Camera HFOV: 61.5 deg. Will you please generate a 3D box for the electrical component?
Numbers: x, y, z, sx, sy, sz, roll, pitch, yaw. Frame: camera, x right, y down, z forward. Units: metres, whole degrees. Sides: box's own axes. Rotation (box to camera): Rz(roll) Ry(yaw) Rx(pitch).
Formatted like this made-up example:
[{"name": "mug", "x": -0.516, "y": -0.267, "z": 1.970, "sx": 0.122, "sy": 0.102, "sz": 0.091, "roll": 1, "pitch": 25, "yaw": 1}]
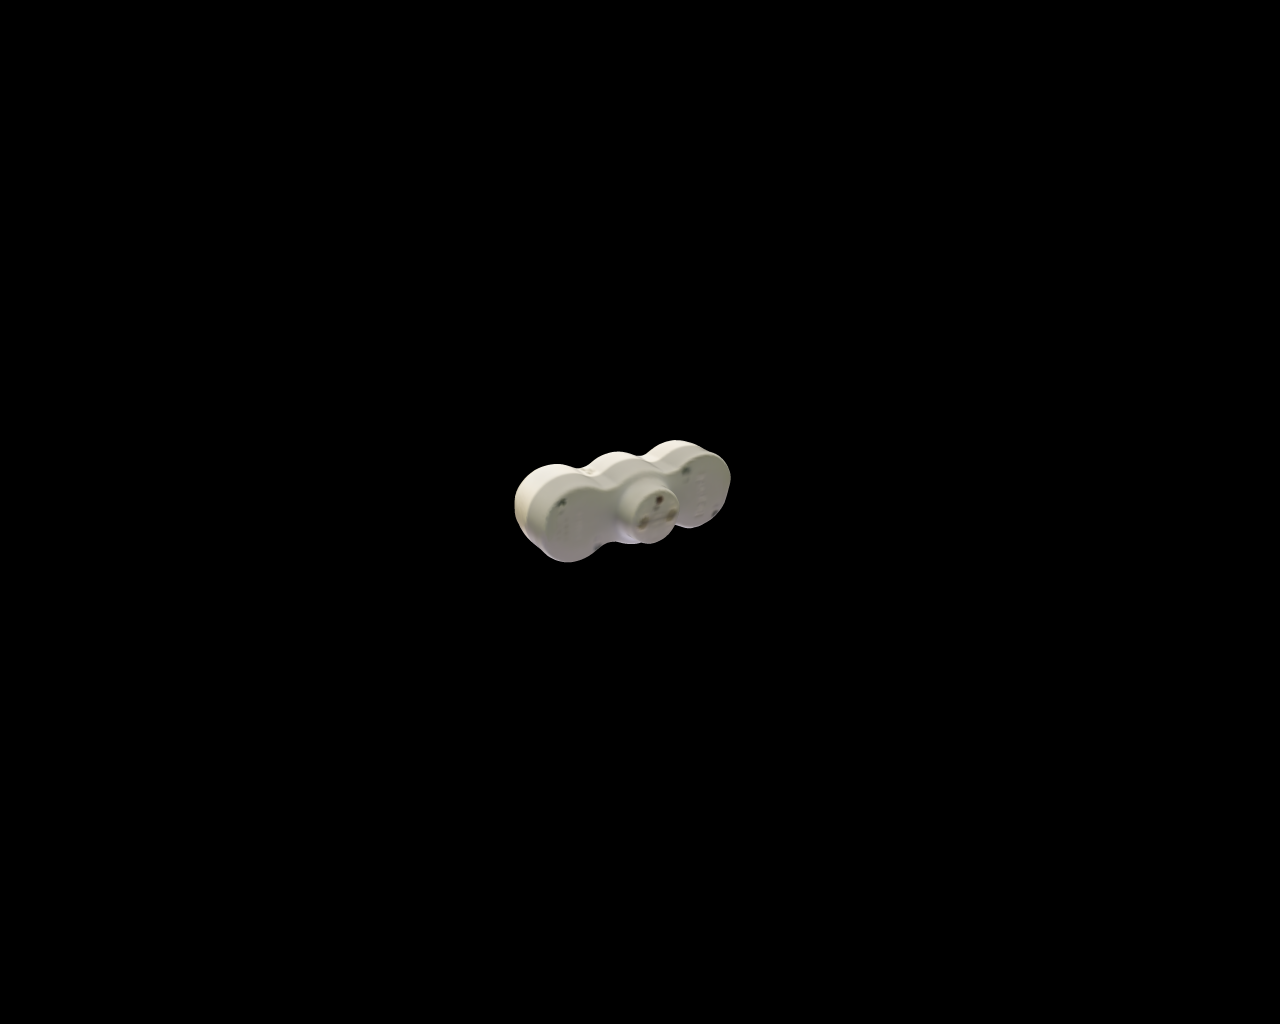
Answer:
[{"name": "electrical component", "x": 0.001, "y": -0.003, "z": 0.650, "sx": 0.138, "sy": 0.052, "sz": 0.074, "roll": -14, "pitch": 27, "yaw": -29}]
